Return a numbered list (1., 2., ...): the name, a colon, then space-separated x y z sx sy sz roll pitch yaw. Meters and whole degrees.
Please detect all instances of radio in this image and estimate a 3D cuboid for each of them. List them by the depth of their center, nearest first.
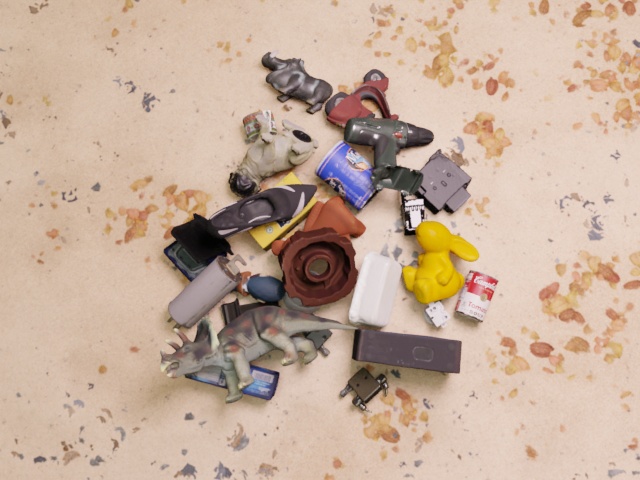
1. radio: 0.188 0.241 1.169 0.230 0.131 0.073 5 80 2

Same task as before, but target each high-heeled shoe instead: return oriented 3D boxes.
1. high-heeled shoe: -0.123 -0.073 1.147 0.249 0.145 0.086 -29 82 0

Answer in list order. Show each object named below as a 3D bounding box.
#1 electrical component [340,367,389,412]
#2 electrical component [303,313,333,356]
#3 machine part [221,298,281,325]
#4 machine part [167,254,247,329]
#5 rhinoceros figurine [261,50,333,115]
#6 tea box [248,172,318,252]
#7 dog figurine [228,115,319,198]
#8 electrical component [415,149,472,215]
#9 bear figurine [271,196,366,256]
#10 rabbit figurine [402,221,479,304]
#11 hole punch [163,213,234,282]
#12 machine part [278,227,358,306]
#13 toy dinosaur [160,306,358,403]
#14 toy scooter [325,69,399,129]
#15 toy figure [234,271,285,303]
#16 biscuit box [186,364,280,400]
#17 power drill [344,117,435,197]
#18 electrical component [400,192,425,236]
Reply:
1. electrical component: 0.105 0.334 1.204 0.102 0.045 0.078 -47 55 -8
2. electrical component: -0.003 0.218 1.232 0.094 0.021 0.063 44 84 7
3. machine part: -0.156 0.168 1.236 0.139 0.039 0.084 -9 77 2
4. machine part: -0.258 0.116 1.200 0.243 0.079 0.079 -43 83 16
5. rhinoceros figurine: -0.061 -0.386 1.297 0.190 0.073 0.112 31 85 5
6. tea box: -0.096 -0.064 1.253 0.169 0.068 0.098 -43 82 -6
7. dog figurine: -0.110 -0.174 1.255 0.172 0.190 0.121 15 38 -18
8. electrical component: 0.285 -0.128 1.259 0.134 0.058 0.115 44 87 7
9. bear figurine: -0.004 -0.004 1.229 0.196 0.132 0.120 -44 82 10
10. rabbit figurine: 0.263 0.039 1.181 0.162 0.122 0.173 -10 104 1
11. hole punch: -0.284 0.020 1.237 0.142 0.116 0.092 43 127 13
12. machine part: -0.004 0.057 1.157 0.179 0.056 0.179 -4 110 -12
13. toy dinosaur: -0.137 0.209 1.153 0.405 0.131 0.192 -23 69 -20
14. toy scooter: 0.110 -0.313 1.284 0.184 0.075 0.135 -37 84 -9
15. toy figure: -0.155 0.104 1.226 0.155 0.057 0.064 10 68 24
16. biscuit box: -0.194 0.302 1.204 0.203 0.063 0.059 14 82 3
17. power drill: 0.174 -0.198 1.204 0.232 0.086 0.207 8 53 -16
18. electrical component: 0.214 -0.073 1.246 0.048 0.075 0.119 -4 79 1
